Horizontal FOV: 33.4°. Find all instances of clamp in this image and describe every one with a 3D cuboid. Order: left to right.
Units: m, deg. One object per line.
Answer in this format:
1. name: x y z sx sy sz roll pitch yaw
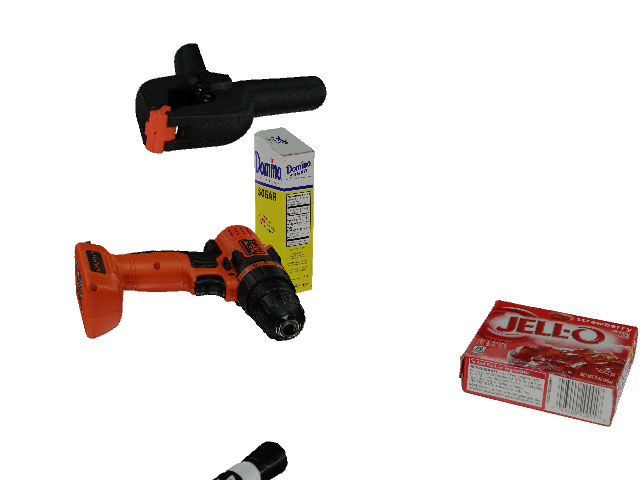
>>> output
1. clamp: -0.083 -0.102 0.745 0.120 0.039 0.171 16 24 24

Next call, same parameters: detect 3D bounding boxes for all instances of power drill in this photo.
1. power drill: -0.119 0.044 0.954 0.187 0.057 0.185 -3 23 -19

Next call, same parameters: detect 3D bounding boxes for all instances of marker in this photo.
1. marker: -0.054 0.130 0.528 0.020 0.020 0.120 0 15 33

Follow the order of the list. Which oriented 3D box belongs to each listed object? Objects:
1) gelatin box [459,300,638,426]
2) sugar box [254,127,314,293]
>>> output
1. gelatin box: 0.135 0.069 0.628 0.089 0.030 0.073 11 27 22
2. sugar box: -0.044 -0.034 1.248 0.048 0.176 0.093 -12 27 -22
